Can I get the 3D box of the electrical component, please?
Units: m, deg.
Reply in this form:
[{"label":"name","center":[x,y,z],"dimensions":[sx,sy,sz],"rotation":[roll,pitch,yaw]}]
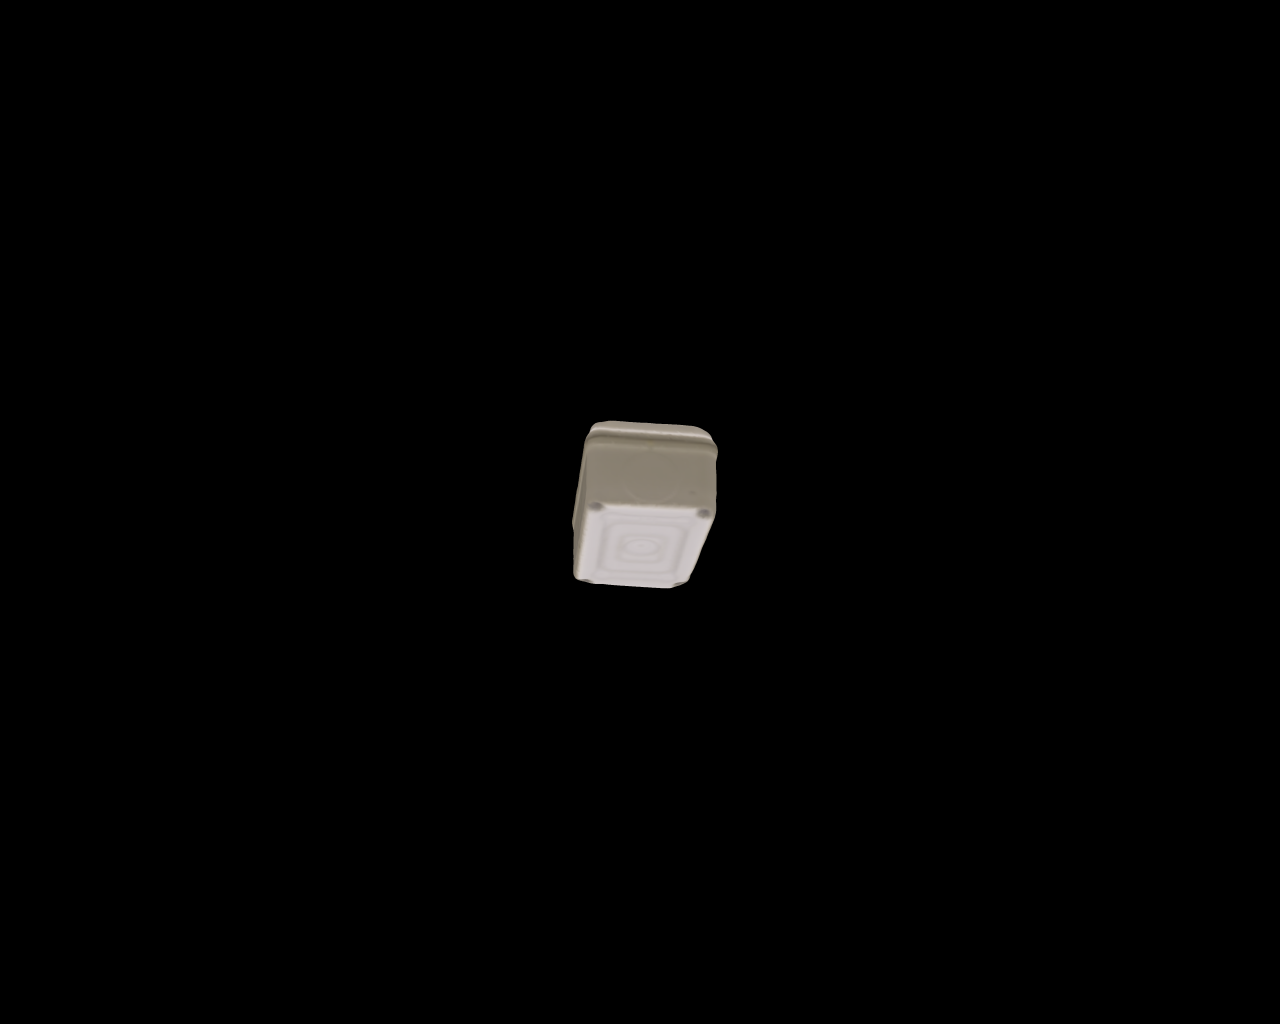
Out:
[{"label":"electrical component","center":[0.001,-0.003,0.650],"dimensions":[0.078,0.057,0.113],"rotation":[4,-29,-6]}]
